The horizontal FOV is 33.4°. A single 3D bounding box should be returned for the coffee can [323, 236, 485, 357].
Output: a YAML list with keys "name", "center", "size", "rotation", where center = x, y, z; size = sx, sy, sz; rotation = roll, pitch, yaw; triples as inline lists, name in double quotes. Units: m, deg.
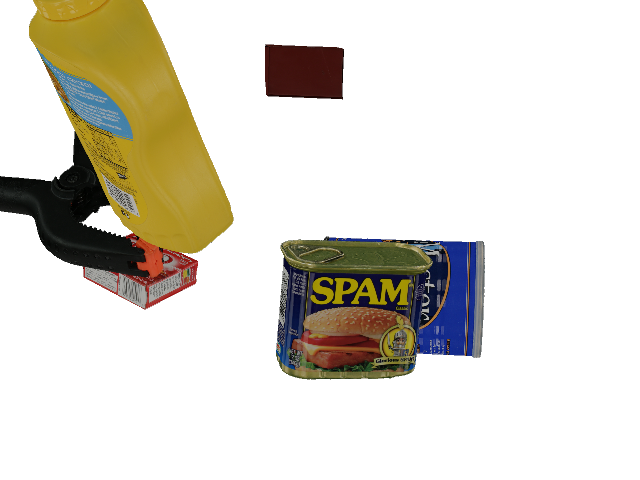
- name: "coffee can"
  center: [0.073, 0.049, 0.945]
  size: [0.140, 0.103, 0.102]
  rotation: [2, 0, 7]

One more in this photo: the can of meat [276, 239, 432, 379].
- name: "can of meat"
  center: [0.021, 0.048, 0.739]
  size: [0.102, 0.084, 0.057]
  rotation: [2, 16, -13]

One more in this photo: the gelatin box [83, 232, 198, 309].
- name: "gelatin box"
  center: [-0.177, 0.027, 1.047]
  size: [0.089, 0.030, 0.073]
  rotation: [24, 31, 29]

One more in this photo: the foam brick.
- name: "foam brick"
  center: [-0.017, -0.171, 1.085]
  size: [0.078, 0.051, 0.053]
  rotation: [1, 12, -6]

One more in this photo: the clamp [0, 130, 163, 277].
- name: "clamp"
  center: [-0.186, -0.044, 0.833]
  size: [0.210, 0.036, 0.164]
  rotation: [30, 58, 27]

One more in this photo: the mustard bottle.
- name: "mustard bottle"
  center: [-0.111, -0.081, 0.583]
  size: [0.058, 0.191, 0.096]
  rotation: [-40, 50, -20]
